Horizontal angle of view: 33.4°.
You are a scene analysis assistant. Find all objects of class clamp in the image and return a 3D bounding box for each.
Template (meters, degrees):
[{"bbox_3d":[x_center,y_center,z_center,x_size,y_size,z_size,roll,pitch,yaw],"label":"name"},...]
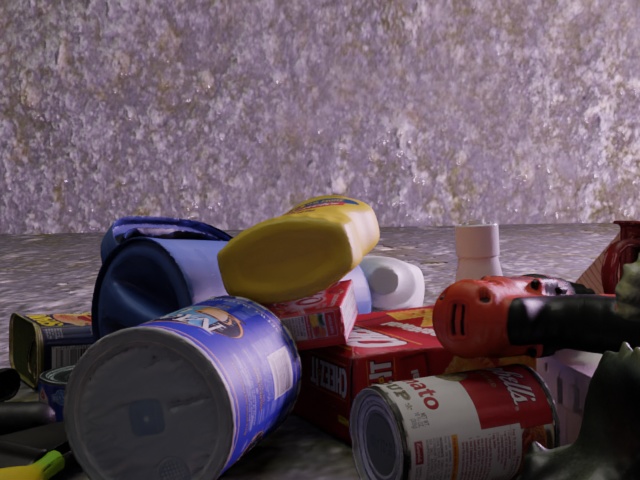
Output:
[{"bbox_3d":[-0.279,0.123,0.754,0.171,0.039,0.120,-3,4,-19],"label":"clamp"}]

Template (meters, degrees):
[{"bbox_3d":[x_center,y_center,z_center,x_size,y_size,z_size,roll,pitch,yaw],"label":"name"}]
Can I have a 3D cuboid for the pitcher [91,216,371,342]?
[{"bbox_3d":[-0.073,0.053,0.943,0.145,0.149,0.242,2,2,42],"label":"pitcher"}]

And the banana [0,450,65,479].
[{"bbox_3d":[-0.229,0.140,0.538,0.197,0.037,0.070,-3,2,-13],"label":"banana"}]

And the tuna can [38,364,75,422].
[{"bbox_3d":[-0.172,0.117,0.818,0.086,0.034,0.086,-2,5,0],"label":"tuna can"}]

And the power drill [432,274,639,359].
[{"bbox_3d":[0.185,0.050,0.634,0.188,0.057,0.184,0,0,37],"label":"power drill"}]

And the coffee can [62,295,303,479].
[{"bbox_3d":[-0.079,0.093,0.655,0.103,0.103,0.140,0,5,15],"label":"coffee can"}]

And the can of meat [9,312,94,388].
[{"bbox_3d":[-0.228,0.096,0.966,0.083,0.057,0.102,-1,4,-29],"label":"can of meat"}]

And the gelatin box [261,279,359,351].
[{"bbox_3d":[-0.014,0.054,0.759,0.073,0.030,0.089,-9,9,9],"label":"gelatin box"}]

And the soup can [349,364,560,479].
[{"bbox_3d":[0.076,0.111,0.614,0.102,0.068,0.069,-5,5,-24],"label":"soup can"}]

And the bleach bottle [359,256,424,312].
[{"bbox_3d":[0.069,0.049,1.123,0.102,0.068,0.251,4,-4,1],"label":"bleach bottle"}]

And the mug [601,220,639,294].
[{"bbox_3d":[0.248,0.027,0.761,0.117,0.081,0.093,0,1,-32],"label":"mug"}]

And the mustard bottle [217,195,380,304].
[{"bbox_3d":[-0.005,0.001,0.804,0.096,0.058,0.191,-15,5,14],"label":"mustard bottle"}]

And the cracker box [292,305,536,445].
[{"bbox_3d":[0.084,0.092,0.817,0.213,0.072,0.164,-4,5,-24],"label":"cracker box"}]

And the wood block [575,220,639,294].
[{"bbox_3d":[0.333,0.042,0.985,0.205,0.091,0.090,-2,46,-50],"label":"wood block"}]
